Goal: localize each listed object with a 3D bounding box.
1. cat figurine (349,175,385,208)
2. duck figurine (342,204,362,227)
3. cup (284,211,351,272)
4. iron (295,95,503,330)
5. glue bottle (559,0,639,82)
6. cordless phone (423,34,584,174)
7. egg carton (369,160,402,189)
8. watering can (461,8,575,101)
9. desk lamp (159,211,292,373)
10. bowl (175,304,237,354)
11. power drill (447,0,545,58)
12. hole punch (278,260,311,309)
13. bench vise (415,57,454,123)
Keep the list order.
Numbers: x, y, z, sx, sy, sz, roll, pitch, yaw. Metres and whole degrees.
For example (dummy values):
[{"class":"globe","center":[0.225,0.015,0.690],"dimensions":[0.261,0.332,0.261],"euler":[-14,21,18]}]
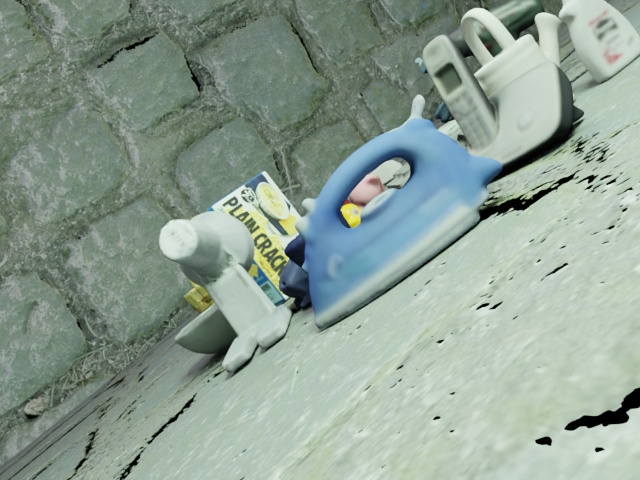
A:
[{"class":"cat figurine","center":[0.078,-0.066,0.957],"dimensions":[0.067,0.118,0.127],"euler":[-38,5,-6]},{"class":"duck figurine","center":[0.056,-0.012,0.801],"dimensions":[0.077,0.086,0.104],"euler":[-37,5,8]},{"class":"cup","center":[0.017,0.018,0.750],"dimensions":[0.091,0.095,0.118],"euler":[-37,5,15]},{"class":"iron","center":[0.060,-0.032,0.626],"dimensions":[0.258,0.141,0.118],"euler":[-38,5,1]},{"class":"glue bottle","center":[0.366,-0.307,0.784],"dimensions":[0.078,0.173,0.037],"euler":[-38,5,-7]},{"class":"cordless phone","center":[0.206,-0.180,0.685],"dimensions":[0.094,0.185,0.147],"euler":[-41,6,-35]},{"class":"egg carton","center":[0.149,-0.141,1.451],"dimensions":[0.150,0.069,0.107],"euler":[-37,5,11]},{"class":"watering can","center":[0.279,-0.258,0.839],"dimensions":[0.173,0.194,0.100],"euler":[-40,5,-22]},{"class":"desk lamp","center":[-0.139,0.055,0.835],"dimensions":[0.118,0.213,0.203],"euler":[-38,5,4]},{"class":"bowl","center":[-0.167,0.148,1.005],"dimensions":[0.167,0.075,0.167],"euler":[-38,5,4]},{"class":"power drill","center":[0.350,-0.352,1.117],"dimensions":[0.229,0.208,0.076],"euler":[-36,5,24]},{"class":"hole punch","center":[-0.023,0.041,0.859],"dimensions":[0.101,0.091,0.108],"euler":[-39,5,-11]},{"class":"bench vise","center":[0.320,-0.354,1.299],"dimensions":[0.122,0.220,0.207],"euler":[-42,6,-39]}]
